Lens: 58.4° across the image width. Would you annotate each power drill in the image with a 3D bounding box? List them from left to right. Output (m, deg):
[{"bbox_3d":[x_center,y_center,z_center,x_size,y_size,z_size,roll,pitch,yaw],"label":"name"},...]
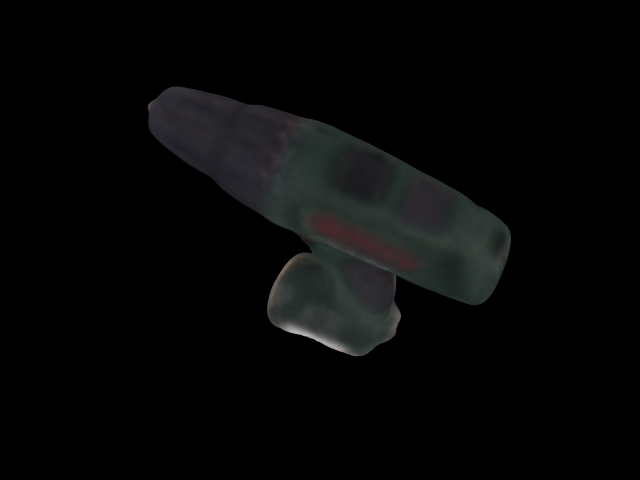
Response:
[{"bbox_3d":[0.004,0.001,0.400,0.229,0.208,0.076,18,62,10],"label":"power drill"}]
